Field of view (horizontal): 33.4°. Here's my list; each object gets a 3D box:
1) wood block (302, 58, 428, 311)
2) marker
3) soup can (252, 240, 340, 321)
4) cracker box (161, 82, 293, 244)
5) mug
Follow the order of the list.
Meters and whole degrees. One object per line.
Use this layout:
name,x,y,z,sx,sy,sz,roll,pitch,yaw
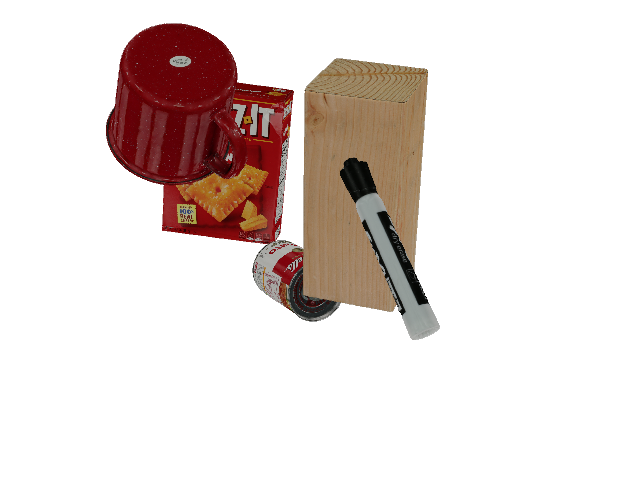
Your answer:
wood block,0.039,-0.050,0.976,0.091,0.206,0.090,10,30,16
marker,0.040,0.003,0.650,0.020,0.121,0.020,-20,-19,-7
soup can,-0.026,0.043,1.188,0.068,0.068,0.102,0,14,-27
cracker box,-0.131,-0.109,1.485,0.164,0.214,0.072,8,22,5
mug,-0.096,-0.092,0.761,0.093,0.117,0.082,-36,-18,-30
